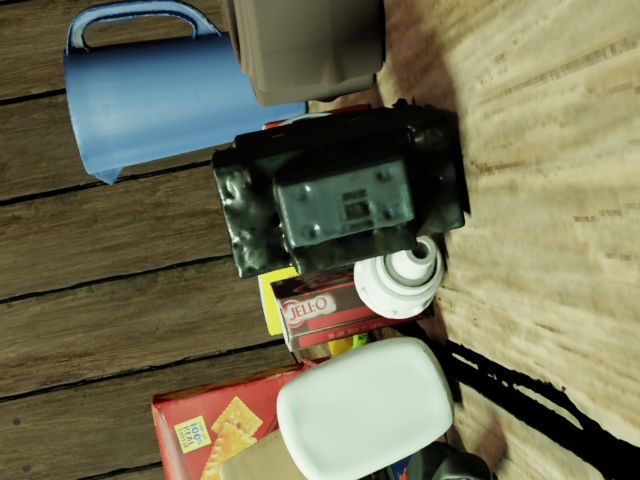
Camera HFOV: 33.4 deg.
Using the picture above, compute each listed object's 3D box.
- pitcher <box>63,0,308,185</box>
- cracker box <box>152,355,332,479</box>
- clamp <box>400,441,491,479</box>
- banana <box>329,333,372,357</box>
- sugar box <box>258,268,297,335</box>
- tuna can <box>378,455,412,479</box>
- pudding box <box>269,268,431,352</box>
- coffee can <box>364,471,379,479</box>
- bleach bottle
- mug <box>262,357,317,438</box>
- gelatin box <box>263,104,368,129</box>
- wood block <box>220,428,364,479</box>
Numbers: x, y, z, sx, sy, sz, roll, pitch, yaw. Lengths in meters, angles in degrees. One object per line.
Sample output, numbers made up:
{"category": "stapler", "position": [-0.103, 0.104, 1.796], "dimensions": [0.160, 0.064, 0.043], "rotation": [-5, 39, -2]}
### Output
{"category": "pitcher", "position": [-0.142, -0.163, 1.111], "dimensions": [0.149, 0.242, 0.145], "rotation": [92, 166, -68]}
{"category": "cracker box", "position": [-0.046, 0.213, 1.057], "dimensions": [0.072, 0.213, 0.164], "rotation": [-172, 71, -83]}
{"category": "clamp", "position": [0.063, 0.183, 0.612], "dimensions": [0.210, 0.036, 0.164], "rotation": [-57, -25, -88]}
{"category": "banana", "position": [0.029, 0.083, 0.963], "dimensions": [0.198, 0.037, 0.070], "rotation": [-120, 33, -73]}
{"category": "sugar box", "position": [-0.006, 0.001, 0.829], "dimensions": [0.176, 0.093, 0.048], "rotation": [85, 171, -53]}
{"category": "tuna can", "position": [0.068, 0.193, 0.774], "dimensions": [0.086, 0.033, 0.086], "rotation": [169, 90, -85]}
{"category": "pudding box", "position": [0.016, 0.038, 0.690], "dimensions": [0.113, 0.090, 0.039], "rotation": [-170, 67, -85]}
{"category": "coffee can", "position": [0.027, 0.251, 0.955], "dimensions": [0.140, 0.102, 0.103], "rotation": [-124, 23, -76]}
{"category": "bleach bottle", "position": [0.020, 0.107, 0.721], "dimensions": [0.251, 0.102, 0.068], "rotation": [124, 124, -83]}
{"category": "mug", "position": [-0.003, 0.155, 0.907], "dimensions": [0.093, 0.081, 0.117], "rotation": [37, 169, -35]}
{"category": "gelatin box", "position": [0.005, -0.043, 0.734], "dimensions": [0.030, 0.073, 0.089], "rotation": [-142, 40, -84]}
{"category": "wood block", "position": [-0.001, 0.221, 0.743], "dimensions": [0.090, 0.090, 0.206], "rotation": [57, -178, -24]}
